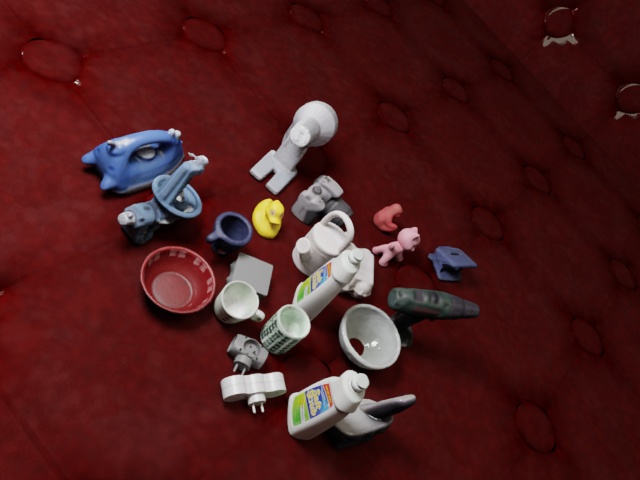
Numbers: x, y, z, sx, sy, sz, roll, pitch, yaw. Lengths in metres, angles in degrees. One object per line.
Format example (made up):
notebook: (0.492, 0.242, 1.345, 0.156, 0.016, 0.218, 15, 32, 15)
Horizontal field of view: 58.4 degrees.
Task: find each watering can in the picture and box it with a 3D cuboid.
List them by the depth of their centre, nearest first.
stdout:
watering can: (0.014, 0.007, 1.406, 0.101, 0.193, 0.173, 44, 45, 1)

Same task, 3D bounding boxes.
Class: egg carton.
egg carton: (0.087, 0.078, 1.492, 0.107, 0.069, 0.150, 21, 49, -20)

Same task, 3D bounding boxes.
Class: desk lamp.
desk lamp: (-0.060, -0.255, 1.535, 0.118, 0.213, 0.203, 39, 45, -3)

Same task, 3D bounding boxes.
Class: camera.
camera: (0.020, -0.096, 1.553, 0.137, 0.100, 0.143, 44, 45, 1)

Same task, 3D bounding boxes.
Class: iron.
iron: (-0.399, -0.206, 1.315, 0.259, 0.141, 0.118, -29, 77, -44)

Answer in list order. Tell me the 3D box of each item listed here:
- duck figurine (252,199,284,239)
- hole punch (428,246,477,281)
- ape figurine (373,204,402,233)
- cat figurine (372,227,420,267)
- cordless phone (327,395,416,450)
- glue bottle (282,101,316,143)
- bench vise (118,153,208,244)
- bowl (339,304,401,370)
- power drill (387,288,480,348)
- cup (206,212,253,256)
duck figurine: (-0.121, -0.067, 1.443, 0.078, 0.086, 0.104, 12, 52, -28)
hole punch: (0.394, 0.060, 1.702, 0.109, 0.091, 0.101, 3, 57, -33)
ape figurine: (0.206, -0.070, 1.668, 0.076, 0.092, 0.078, 24, 48, -18)
cat figurine: (0.228, 0.010, 1.605, 0.128, 0.117, 0.067, -18, 69, -41)
cordless phone: (0.106, 0.366, 1.210, 0.148, 0.184, 0.094, -7, 63, -38)
glue bottle: (-0.054, -0.330, 1.622, 0.037, 0.173, 0.078, 28, 47, -15)
bench vise: (-0.320, -0.083, 1.223, 0.121, 0.219, 0.208, 38, 45, -5)
bowl: (0.107, 0.243, 1.380, 0.168, 0.074, 0.167, 18, 50, -23)
power drill: (0.248, 0.189, 1.423, 0.230, 0.208, 0.075, 17, 50, -24)
cup: (-0.222, 0.000, 1.318, 0.118, 0.094, 0.091, -25, 75, -43)
